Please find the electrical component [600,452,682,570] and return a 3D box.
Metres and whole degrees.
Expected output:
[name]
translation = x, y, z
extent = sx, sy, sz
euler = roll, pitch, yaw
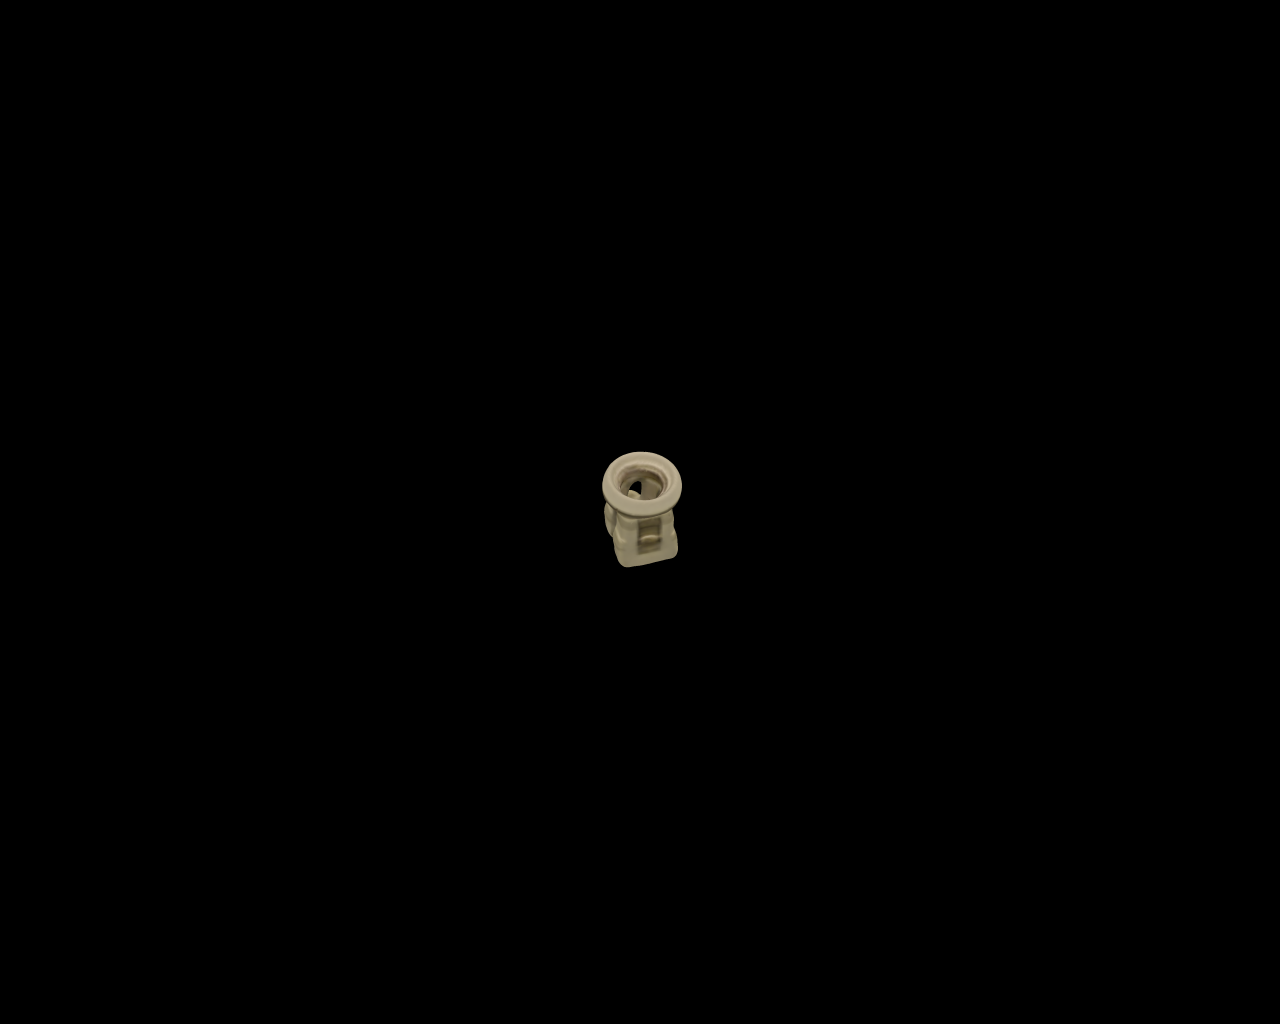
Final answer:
[electrical component]
translation = 0.001, -0.003, 0.650
extent = 0.048, 0.055, 0.066
euler = -11, 47, -11
